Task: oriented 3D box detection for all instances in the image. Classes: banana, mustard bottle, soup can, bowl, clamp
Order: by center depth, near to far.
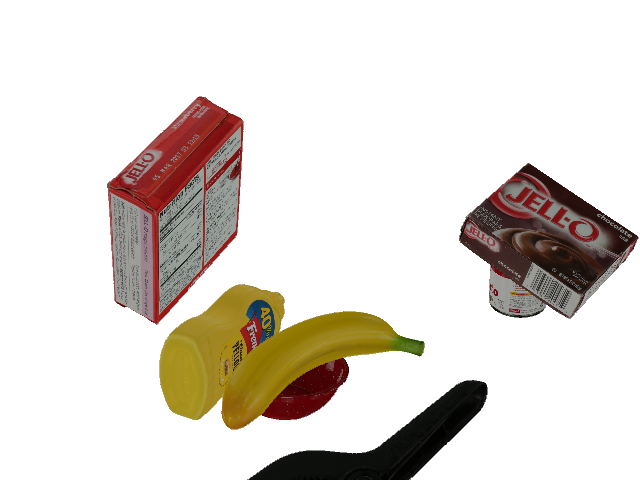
[{"bbox_3d":[0.030,0.149,0.638,0.210,0.036,0.164,-7,30,-1],"label":"clamp"},{"bbox_3d":[-0.009,0.090,0.813,0.197,0.037,0.070,-18,27,-38],"label":"banana"},{"bbox_3d":[-0.091,0.099,1.103,0.058,0.096,0.191,13,27,24],"label":"mustard bottle"},{"bbox_3d":[0.227,0.028,1.213,0.068,0.102,0.068,-2,29,1],"label":"soup can"},{"bbox_3d":[-0.046,0.179,1.345,0.162,0.055,0.162,3,22,-2],"label":"bowl"}]

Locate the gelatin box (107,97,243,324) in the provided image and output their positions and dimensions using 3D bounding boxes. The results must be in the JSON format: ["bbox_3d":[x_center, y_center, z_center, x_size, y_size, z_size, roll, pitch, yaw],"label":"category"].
[{"bbox_3d":[-0.070,-0.014,0.518,0.030,0.089,0.073,27,52,15],"label":"gelatin box"}]

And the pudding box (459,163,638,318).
[{"bbox_3d":[0.183,-0.002,0.859,0.113,0.039,0.089,38,55,19],"label":"pudding box"}]
